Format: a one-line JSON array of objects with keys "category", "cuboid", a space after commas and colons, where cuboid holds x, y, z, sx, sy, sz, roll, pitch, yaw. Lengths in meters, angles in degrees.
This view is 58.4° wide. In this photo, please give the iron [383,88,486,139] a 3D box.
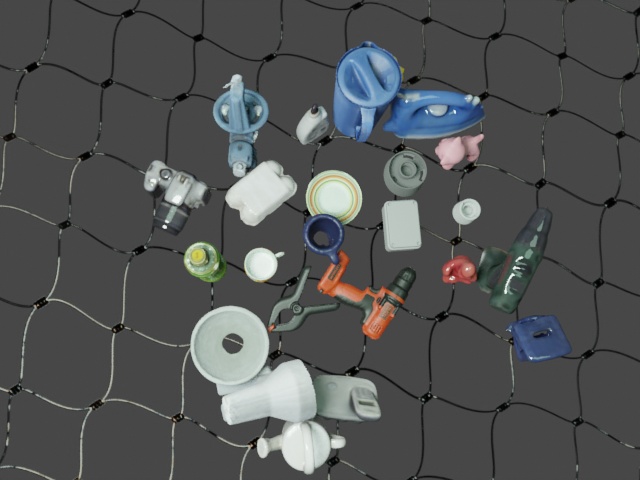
[{"category": "iron", "cuboid": [0.277, -0.310, 1.320, 0.258, 0.141, 0.119, -2, 82, -4]}]

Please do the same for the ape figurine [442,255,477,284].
[{"category": "ape figurine", "cuboid": [0.323, 0.069, 1.294, 0.078, 0.092, 0.076, 36, 81, 2]}]

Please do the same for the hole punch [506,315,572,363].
[{"category": "hole punch", "cuboid": [0.490, 0.220, 1.284, 0.108, 0.091, 0.101, -13, 83, -5]}]

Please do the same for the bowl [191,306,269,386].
[{"category": "bowl", "cuboid": [-0.192, 0.228, 1.245, 0.167, 0.074, 0.167, 1, 82, -4]}]

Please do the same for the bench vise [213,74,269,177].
[{"category": "bench vise", "cuboid": [-0.162, -0.253, 1.242, 0.121, 0.219, 0.207, -17, 83, -6]}]

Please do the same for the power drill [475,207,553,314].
[{"category": "power drill", "cuboid": [0.414, 0.049, 1.244, 0.075, 0.208, 0.230, 22, 81, 0]}]

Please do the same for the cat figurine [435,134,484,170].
[{"category": "cat figurine", "cuboid": [0.319, -0.211, 1.321, 0.128, 0.117, 0.067, -24, 84, -7]}]

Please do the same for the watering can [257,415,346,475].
[{"category": "watering can", "cuboid": [-0.036, 0.420, 1.168, 0.173, 0.194, 0.101, -23, 84, -7]}]

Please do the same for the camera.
[{"category": "camera", "cuboid": [-0.331, -0.089, 1.267, 0.143, 0.100, 0.137, 24, 81, 0]}]

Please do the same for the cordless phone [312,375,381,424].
[{"category": "cordless phone", "cuboid": [0.054, 0.338, 1.190, 0.147, 0.185, 0.094, 4, 81, -3]}]

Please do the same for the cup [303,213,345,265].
[{"category": "cup", "cuboid": [0.012, 0.005, 1.281, 0.092, 0.095, 0.118, -25, 84, -7]}]

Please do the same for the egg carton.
[{"category": "egg carton", "cuboid": [-0.134, -0.109, 1.300, 0.150, 0.069, 0.107, -41, 86, -8]}]

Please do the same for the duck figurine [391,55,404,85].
[{"category": "duck figurine", "cuboid": [0.153, -0.410, 1.354, 0.104, 0.086, 0.077, 32, 81, 1]}]

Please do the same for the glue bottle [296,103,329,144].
[{"category": "glue bottle", "cuboid": [-0.014, -0.268, 1.278, 0.078, 0.173, 0.037, -33, 85, -7]}]

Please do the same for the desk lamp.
[{"category": "desk lamp", "cuboid": [-0.114, 0.320, 1.167, 0.203, 0.213, 0.118, -13, 83, -5]}]
